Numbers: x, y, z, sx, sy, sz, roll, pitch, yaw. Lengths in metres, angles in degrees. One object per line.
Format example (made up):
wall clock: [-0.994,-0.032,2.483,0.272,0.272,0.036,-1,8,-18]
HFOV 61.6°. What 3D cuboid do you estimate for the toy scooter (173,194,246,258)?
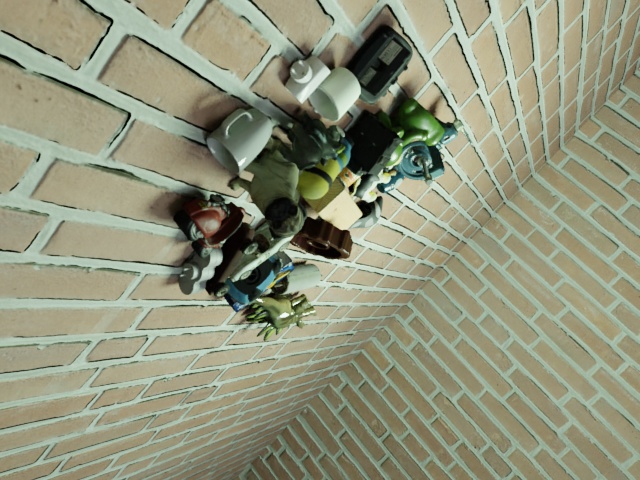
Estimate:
toy scooter: [-0.212,-0.040,1.082,0.135,0.075,0.183,-38,161,-12]

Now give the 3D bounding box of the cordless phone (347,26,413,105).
cordless phone: [0.134,-0.348,1.129,0.146,0.089,0.184,-50,169,11]

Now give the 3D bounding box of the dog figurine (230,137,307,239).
dog figurine: [-0.067,-0.100,1.064,0.172,0.191,0.121,-37,158,-19]

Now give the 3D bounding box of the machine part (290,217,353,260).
machine part: [-0.003,-0.004,1.382,0.179,0.180,0.056,63,43,-68]

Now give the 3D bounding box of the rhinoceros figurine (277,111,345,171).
rhinoceros figurine: [-0.009,-0.198,1.075,0.073,0.112,0.190,-52,-179,30]

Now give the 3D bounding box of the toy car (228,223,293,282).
toy car: [-0.154,0.022,1.295,0.202,0.073,0.056,-36,160,-16]

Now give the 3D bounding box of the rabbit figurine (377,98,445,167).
rabbit figurine: [0.203,-0.255,1.332,0.170,0.121,0.159,-50,151,10]

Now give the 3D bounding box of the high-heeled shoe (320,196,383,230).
high-heeled shoe: [0.091,-0.081,1.573,0.249,0.086,0.145,-52,132,-24]

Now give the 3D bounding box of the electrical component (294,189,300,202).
electrical component: [-0.084,-0.090,1.256,0.102,0.045,0.078,8,98,-66]

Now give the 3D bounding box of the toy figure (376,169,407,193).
toy figure: [0.231,-0.193,1.585,0.154,0.057,0.064,-37,-174,-20]

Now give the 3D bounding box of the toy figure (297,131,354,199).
toy figure: [0.013,-0.167,1.191,0.180,0.089,0.082,-45,144,-26]

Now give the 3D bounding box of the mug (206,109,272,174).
mug: [-0.138,-0.189,0.944,0.107,0.081,0.109,-47,155,-23]

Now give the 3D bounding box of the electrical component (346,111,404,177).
electrical component: [0.112,-0.217,1.258,0.134,0.115,0.058,-52,154,17]

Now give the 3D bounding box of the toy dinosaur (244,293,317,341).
toy dinosaur: [-0.128,0.222,1.675,0.198,0.105,0.470,-38,153,-4]

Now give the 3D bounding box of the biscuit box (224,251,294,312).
biscuit box: [-0.167,0.107,1.449,0.203,0.059,0.062,-36,157,-16]

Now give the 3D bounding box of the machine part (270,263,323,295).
machine part: [-0.074,0.114,1.600,0.243,0.079,0.079,-9,140,-56]

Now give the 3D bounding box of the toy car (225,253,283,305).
toy car: [-0.177,0.087,1.363,0.161,0.109,0.103,-47,-176,-21]

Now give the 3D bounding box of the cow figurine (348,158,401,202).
cow figurine: [0.142,-0.182,1.444,0.098,0.068,0.167,4,128,-54]

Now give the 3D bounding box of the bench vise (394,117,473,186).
bench vise: [0.301,-0.228,1.450,0.224,0.241,0.128,-21,123,18]

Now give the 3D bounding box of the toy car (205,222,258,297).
toy car: [-0.208,0.043,1.219,0.053,0.089,0.202,-4,135,-52]
